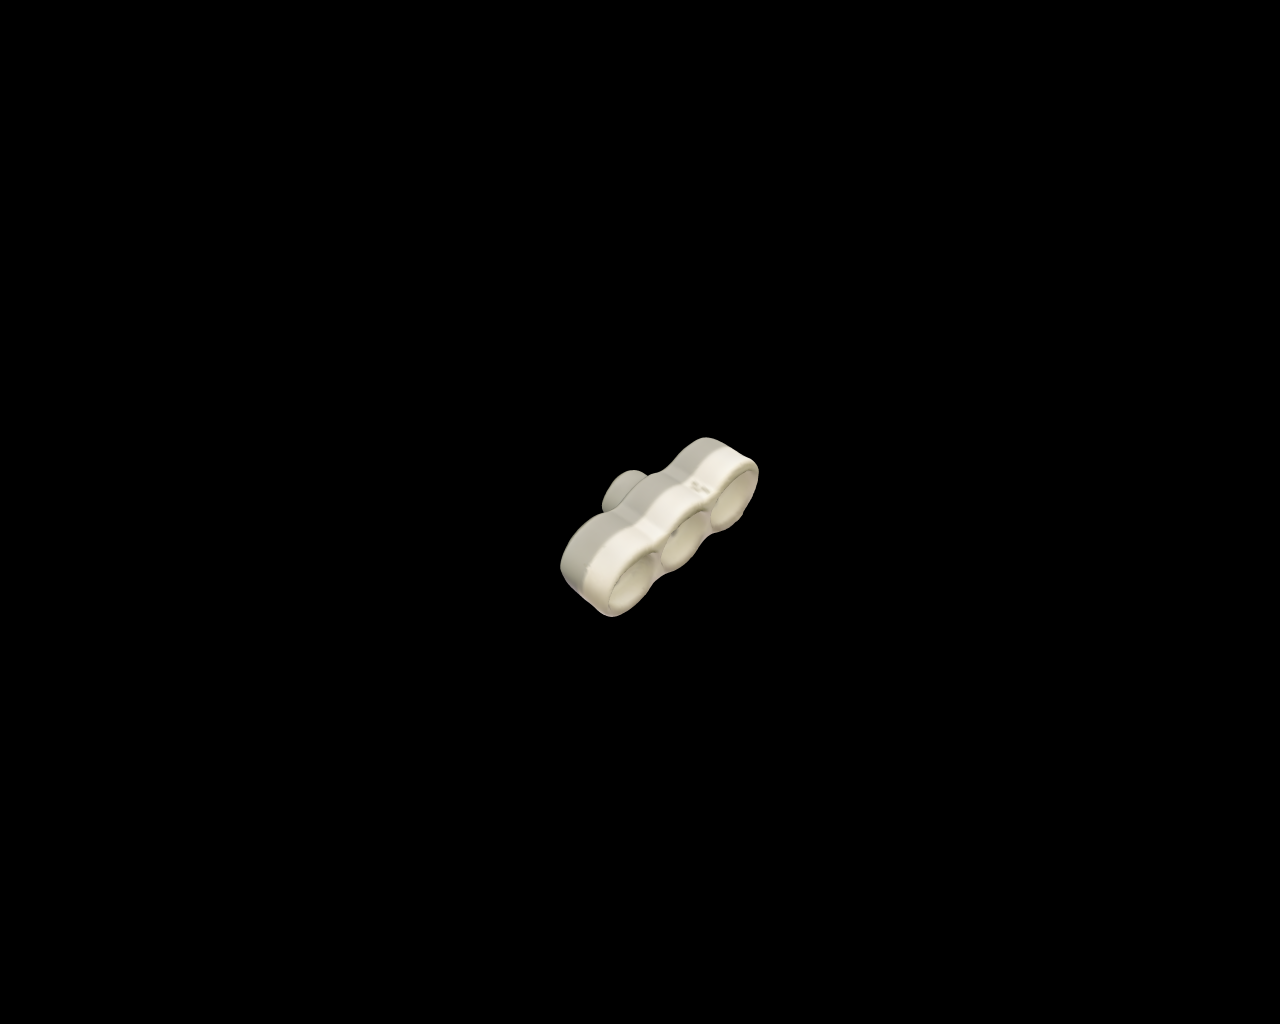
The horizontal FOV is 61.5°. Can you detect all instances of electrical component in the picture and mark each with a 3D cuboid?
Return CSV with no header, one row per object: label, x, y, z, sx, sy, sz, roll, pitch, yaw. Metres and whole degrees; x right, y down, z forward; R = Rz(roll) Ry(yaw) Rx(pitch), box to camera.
electrical component,0.001,-0.003,0.650,0.074,0.052,0.138,36,58,27
